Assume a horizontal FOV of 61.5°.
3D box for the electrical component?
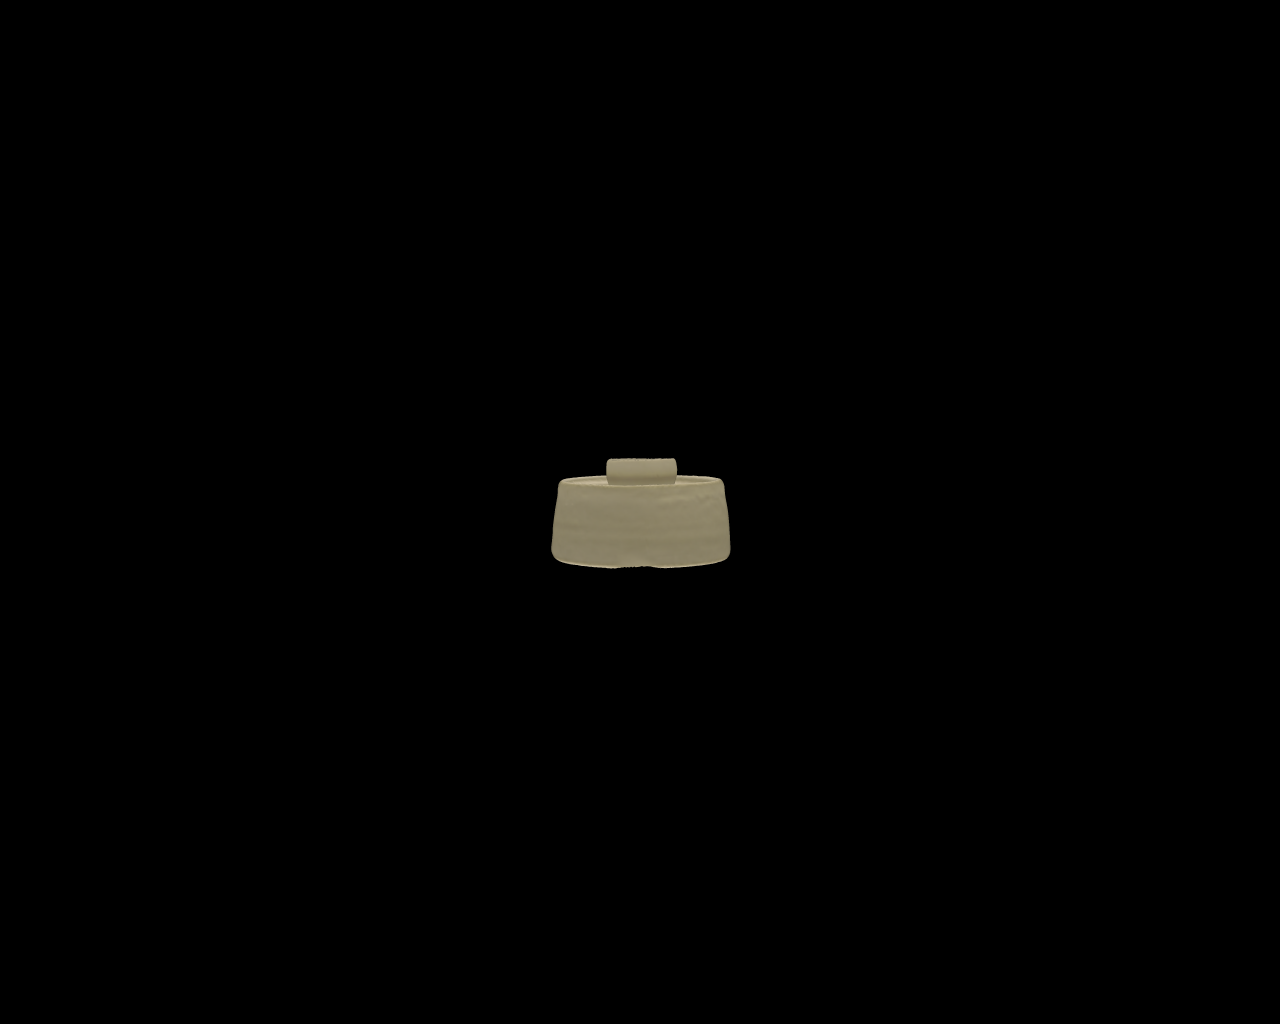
[{"bbox_3d":[0.001,-0.003,0.650,0.108,0.060,0.108,0,5,0],"label":"electrical component"}]
